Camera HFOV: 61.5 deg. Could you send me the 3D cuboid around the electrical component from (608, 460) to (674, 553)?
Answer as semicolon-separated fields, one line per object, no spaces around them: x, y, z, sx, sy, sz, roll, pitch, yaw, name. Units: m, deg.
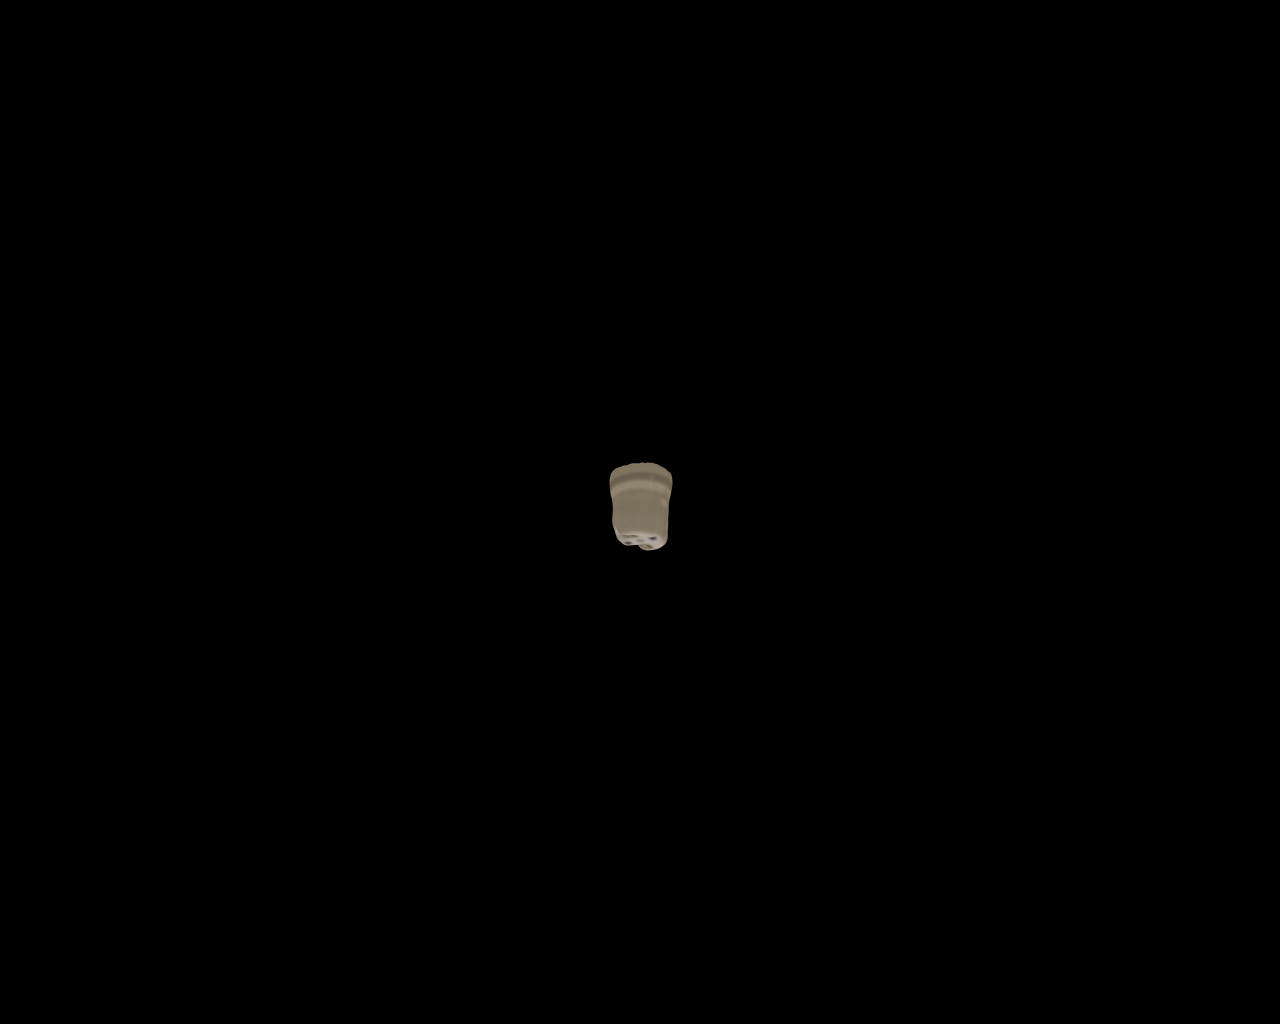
0.001;-0.003;0.650;0.040;0.046;0.040;0;-25;0;electrical component
